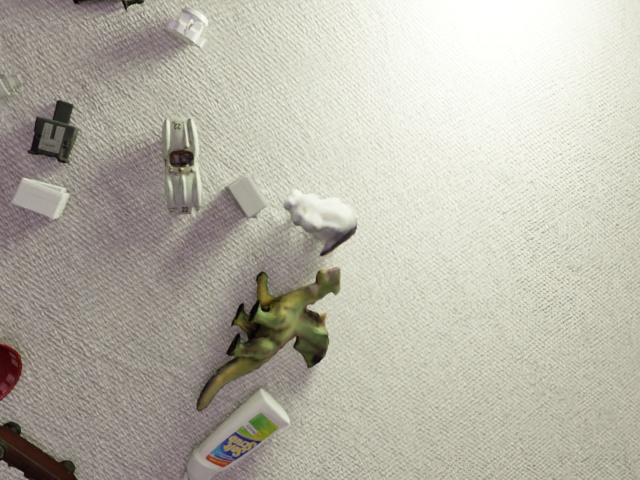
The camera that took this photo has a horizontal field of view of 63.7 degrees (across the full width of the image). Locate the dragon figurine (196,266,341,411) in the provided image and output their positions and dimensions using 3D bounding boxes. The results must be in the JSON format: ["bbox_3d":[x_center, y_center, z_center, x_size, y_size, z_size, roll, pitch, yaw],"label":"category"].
[{"bbox_3d":[-0.082,0.223,1.141,0.241,0.123,0.409,27,95,-25],"label":"dragon figurine"}]

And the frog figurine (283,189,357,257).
[{"bbox_3d":[0.003,-0.057,1.140,0.159,0.121,0.140,55,46,-4],"label":"frog figurine"}]
